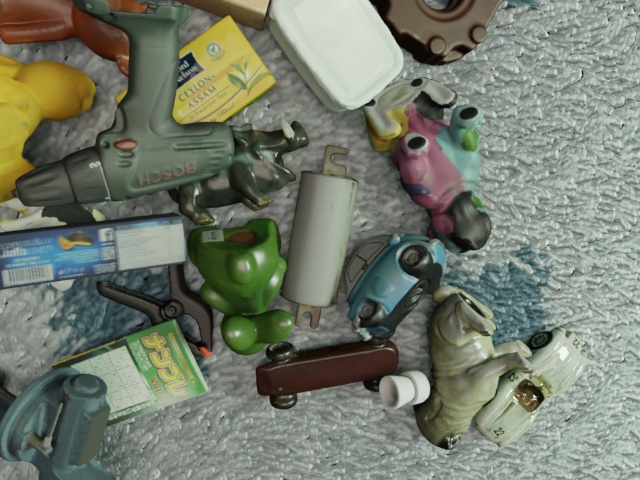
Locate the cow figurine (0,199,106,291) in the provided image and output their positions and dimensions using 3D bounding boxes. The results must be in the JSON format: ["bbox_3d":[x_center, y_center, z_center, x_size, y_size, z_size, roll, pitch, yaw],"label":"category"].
[{"bbox_3d":[-0.330,-0.030,0.655,0.098,0.068,0.167,-37,105,-8],"label":"cow figurine"}]

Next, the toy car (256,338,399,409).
[{"bbox_3d":[0.011,0.173,0.742,0.202,0.053,0.089,-7,109,-12],"label":"toy car"}]

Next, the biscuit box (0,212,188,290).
[{"bbox_3d":[-0.260,0.009,0.618,0.203,0.063,0.059,-8,99,-21],"label":"biscuit box"}]

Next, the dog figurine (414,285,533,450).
[{"bbox_3d":[0.175,0.179,0.753,0.190,0.121,0.172,-47,68,17],"label":"dog figurine"}]

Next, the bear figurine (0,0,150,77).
[{"bbox_3d":[-0.284,-0.265,0.595,0.196,0.132,0.120,15,70,2],"label":"bear figurine"}]

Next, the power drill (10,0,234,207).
[{"bbox_3d":[-0.205,-0.140,0.557,0.232,0.086,0.207,-8,109,-23],"label":"power drill"}]

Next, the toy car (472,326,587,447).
[{"bbox_3d":[0.309,0.213,0.790,0.202,0.056,0.073,-45,102,0],"label":"toy car"}]

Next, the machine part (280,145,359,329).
[{"bbox_3d":[-0.001,-0.002,0.704,0.079,0.079,0.243,8,97,-10],"label":"machine part"}]

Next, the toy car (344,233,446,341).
[{"bbox_3d":[0.087,0.050,0.712,0.161,0.109,0.103,-47,59,-2],"label":"toy car"}]

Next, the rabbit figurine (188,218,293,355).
[{"bbox_3d":[-0.087,0.075,0.678,0.121,0.159,0.170,-12,115,-19],"label":"rabbit figurine"}]

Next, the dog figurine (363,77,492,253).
[{"bbox_3d":[0.150,-0.082,0.710,0.108,0.192,0.219,-31,135,-7],"label":"dog figurine"}]

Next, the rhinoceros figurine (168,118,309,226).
[{"bbox_3d":[-0.101,-0.088,0.685,0.190,0.073,0.112,-24,90,-3],"label":"rhinoceros figurine"}]

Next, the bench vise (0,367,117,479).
[{"bbox_3d":[-0.349,0.238,0.660,0.241,0.129,0.223,25,117,17],"label":"bench vise"}]

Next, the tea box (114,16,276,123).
[{"bbox_3d":[-0.150,-0.181,0.662,0.169,0.068,0.098,-38,102,-1],"label":"tea box"}]

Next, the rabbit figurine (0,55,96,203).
[{"bbox_3d":[-0.343,-0.146,0.607,0.163,0.121,0.173,31,55,21],"label":"rabbit figurine"}]

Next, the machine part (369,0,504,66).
[{"bbox_3d":[0.153,-0.322,0.696,0.179,0.056,0.179,-1,96,-8],"label":"machine part"}]
